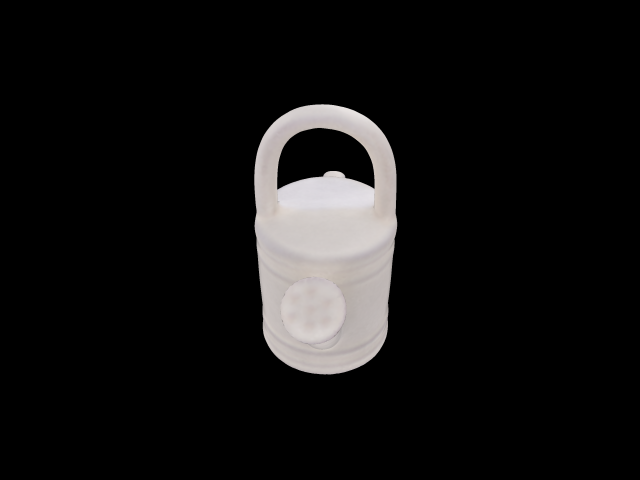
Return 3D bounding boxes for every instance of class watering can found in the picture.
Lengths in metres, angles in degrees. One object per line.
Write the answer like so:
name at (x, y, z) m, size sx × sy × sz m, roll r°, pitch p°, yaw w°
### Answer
watering can at (0.006, 0.001, 0.400) m, size 0.101 × 0.194 × 0.172 m, roll -11°, pitch 40°, yaw -13°
